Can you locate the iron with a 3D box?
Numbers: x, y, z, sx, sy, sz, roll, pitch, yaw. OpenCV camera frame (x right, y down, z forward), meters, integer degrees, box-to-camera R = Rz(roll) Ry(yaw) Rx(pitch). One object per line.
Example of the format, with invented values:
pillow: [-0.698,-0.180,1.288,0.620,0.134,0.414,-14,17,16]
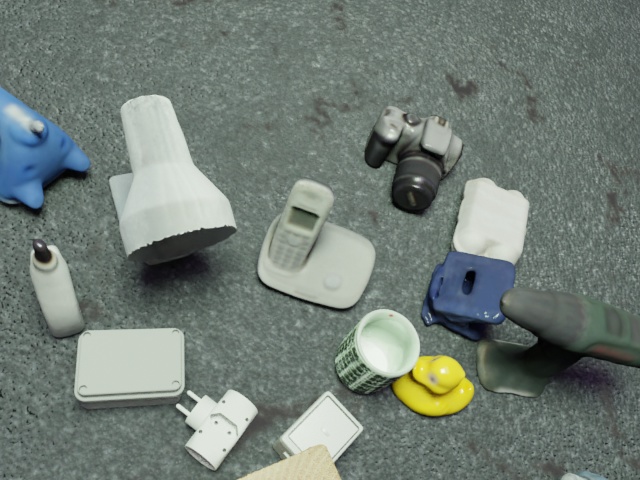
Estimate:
iron: [-0.416,-0.160,0.702,0.258,0.141,0.119,35,58,4]

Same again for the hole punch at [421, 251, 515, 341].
hole punch: [0.204,0.071,0.791,0.101,0.091,0.109,25,58,-2]

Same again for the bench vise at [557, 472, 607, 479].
bench vise: [0.382,0.315,0.633,0.208,0.219,0.121,6,60,-14]

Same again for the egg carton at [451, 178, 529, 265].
egg carton: [0.258,-0.022,0.872,0.107,0.069,0.150,22,58,-4]

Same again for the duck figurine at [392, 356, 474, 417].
duck figurine: [0.151,0.176,0.719,0.104,0.086,0.077,18,58,-7]

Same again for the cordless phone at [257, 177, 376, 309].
cordless phone: [0.007,0.003,0.714,0.147,0.185,0.094,17,58,-7]

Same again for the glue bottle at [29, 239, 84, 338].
glue bottle: [-0.285,0.042,0.610,0.037,0.173,0.078,-17,67,-24]

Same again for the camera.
camera: [0.142,-0.125,0.876,0.143,0.100,0.137,22,58,-4]

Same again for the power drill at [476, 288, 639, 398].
power drill: [0.285,0.130,0.713,0.230,0.208,0.075,10,59,-11]

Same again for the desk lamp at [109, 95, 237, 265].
desk lamp: [-0.185,-0.050,0.668,0.118,0.213,0.203,-15,67,-23]
